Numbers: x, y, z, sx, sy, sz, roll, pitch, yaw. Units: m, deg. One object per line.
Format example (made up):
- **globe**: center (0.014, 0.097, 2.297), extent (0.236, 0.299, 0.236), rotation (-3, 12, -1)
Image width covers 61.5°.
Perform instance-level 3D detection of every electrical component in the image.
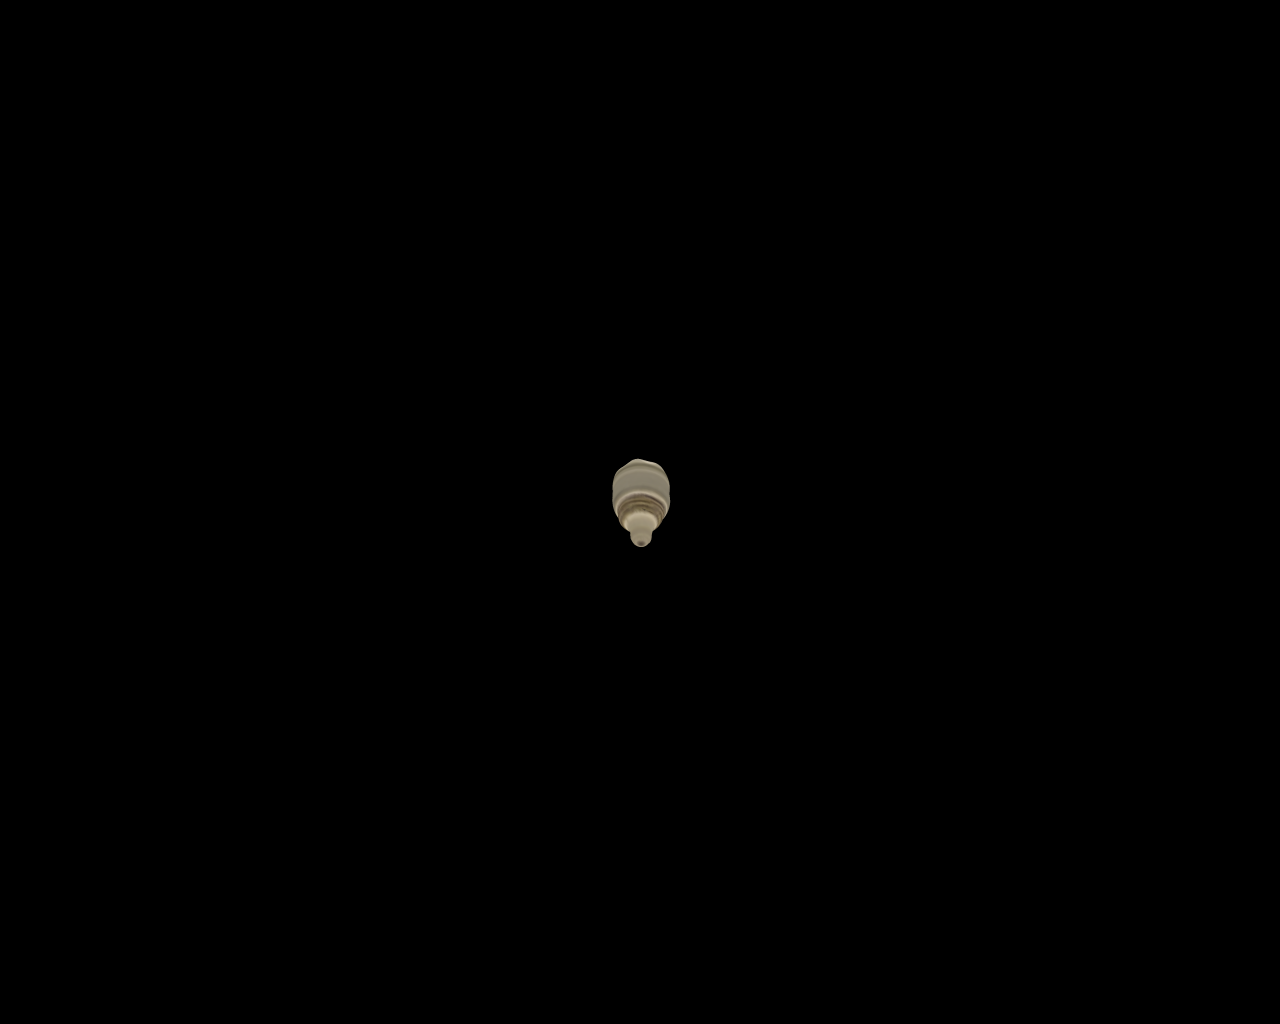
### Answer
- **electrical component**: center (0.001, -0.003, 0.650), extent (0.035, 0.035, 0.061), rotation (0, 45, 0)
